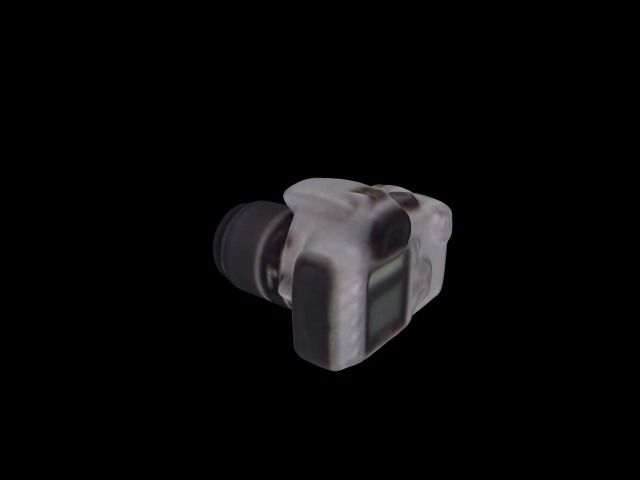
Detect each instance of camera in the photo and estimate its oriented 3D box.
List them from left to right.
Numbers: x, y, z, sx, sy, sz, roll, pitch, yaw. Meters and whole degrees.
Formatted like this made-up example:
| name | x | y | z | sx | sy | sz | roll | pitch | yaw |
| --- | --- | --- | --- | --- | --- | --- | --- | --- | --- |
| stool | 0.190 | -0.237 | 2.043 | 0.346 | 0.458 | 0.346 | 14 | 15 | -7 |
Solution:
| name | x | y | z | sx | sy | sz | roll | pitch | yaw |
| --- | --- | --- | --- | --- | --- | --- | --- | --- | --- |
| camera | 0.004 | 0.001 | 0.400 | 0.136 | 0.101 | 0.143 | 16 | 27 | 34 |
